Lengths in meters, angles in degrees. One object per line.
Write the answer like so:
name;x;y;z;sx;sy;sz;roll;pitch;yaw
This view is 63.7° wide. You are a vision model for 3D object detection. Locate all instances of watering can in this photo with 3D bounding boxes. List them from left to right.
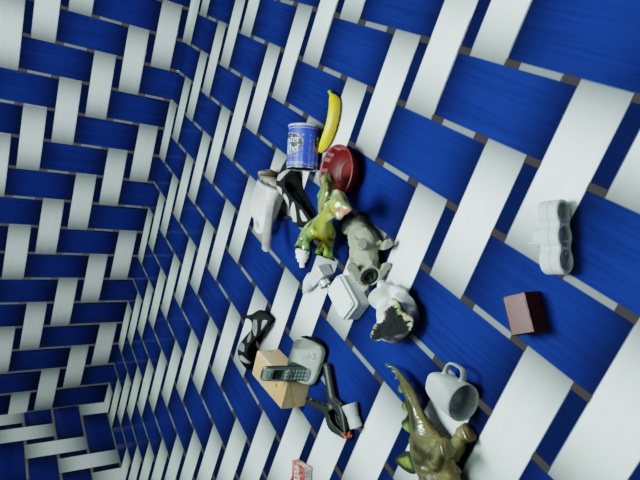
watering can;-0.179;-0.115;1.772;0.354;0.104;0.221;-119;43;-62

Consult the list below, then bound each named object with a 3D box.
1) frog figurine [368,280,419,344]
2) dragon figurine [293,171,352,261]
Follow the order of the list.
frog figurine;0.180;0.174;1.280;0.162;0.123;0.135;-78;-5;-72
dragon figurine;0.004;-0.074;1.469;0.411;0.122;0.243;-162;88;-74
